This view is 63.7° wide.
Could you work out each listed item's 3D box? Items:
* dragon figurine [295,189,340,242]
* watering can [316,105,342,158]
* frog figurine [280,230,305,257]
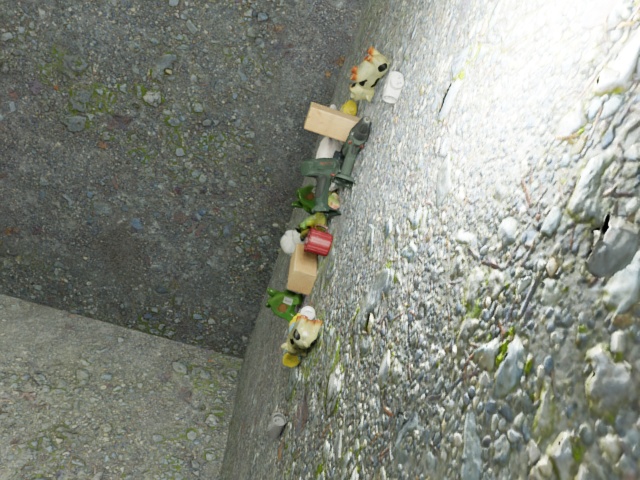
[{"bbox_3d":[0.006,-0.103,2.043,0.244,0.122,0.409,-56,8,-8],"label":"dragon figurine"},{"bbox_3d":[0.037,-0.381,2.173,0.339,0.104,0.229,86,-165,-55],"label":"watering can"},{"bbox_3d":[-0.123,0.015,2.512,0.159,0.123,0.137,168,86,-71],"label":"frog figurine"}]
